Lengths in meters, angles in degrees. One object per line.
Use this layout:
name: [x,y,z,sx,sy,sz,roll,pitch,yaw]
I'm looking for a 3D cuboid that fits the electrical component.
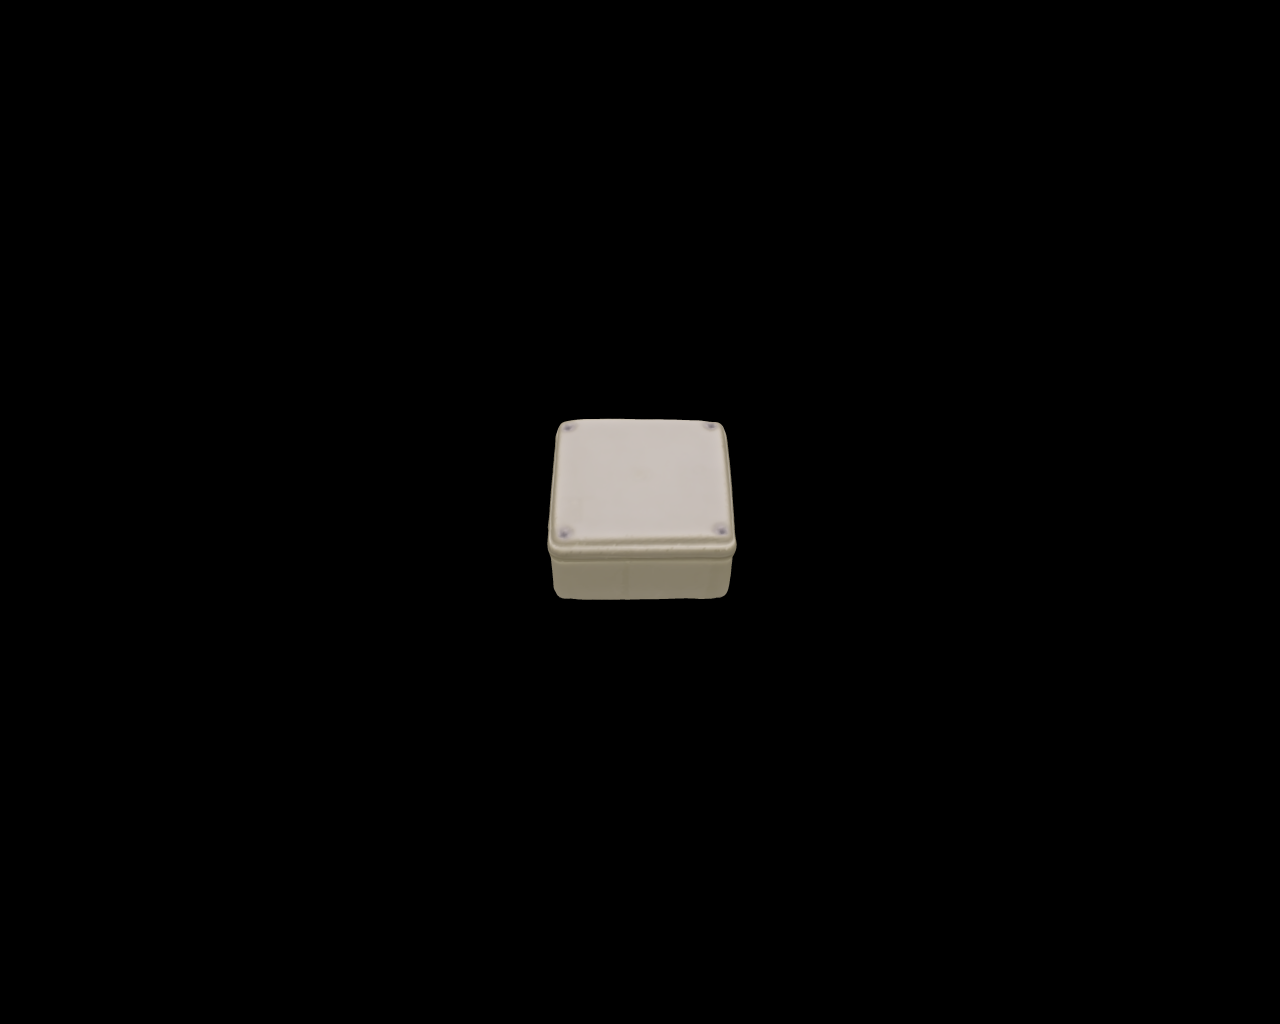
electrical component: [0.001,-0.003,0.650,0.109,0.109,0.056,0,-43,0]
